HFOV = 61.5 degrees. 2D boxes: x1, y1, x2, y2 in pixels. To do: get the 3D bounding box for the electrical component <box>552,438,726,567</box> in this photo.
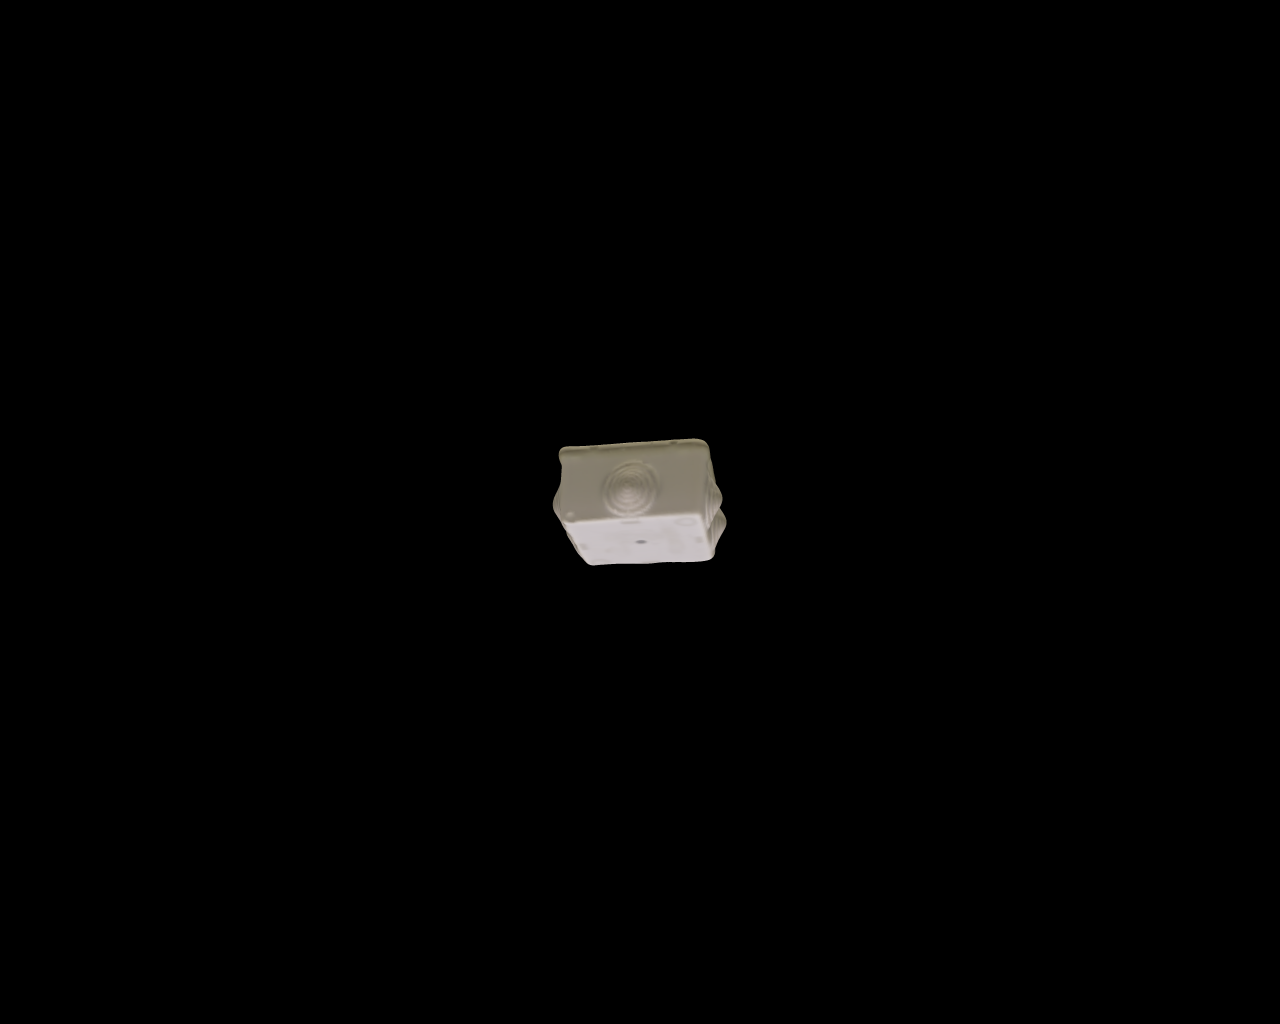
[{"bbox_3d":[0.001,-0.003,0.650,0.100,0.048,0.099,-3,-22,7],"label":"electrical component"}]
